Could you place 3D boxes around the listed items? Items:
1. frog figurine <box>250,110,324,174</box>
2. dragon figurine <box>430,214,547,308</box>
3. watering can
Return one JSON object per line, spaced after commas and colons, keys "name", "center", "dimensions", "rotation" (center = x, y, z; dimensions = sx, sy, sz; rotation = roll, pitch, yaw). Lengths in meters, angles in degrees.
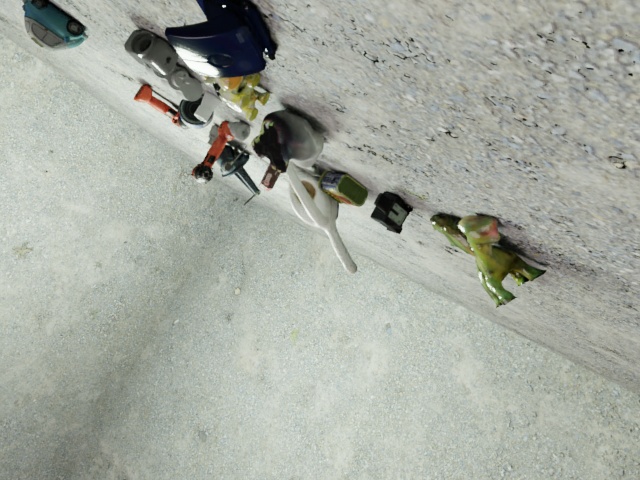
{"name": "frog figurine", "center": [-0.043, -0.200, 1.030], "dimensions": [0.138, 0.121, 0.161], "rotation": [15, -158, 41]}
{"name": "dragon figurine", "center": [0.338, 0.026, 1.113], "dimensions": [0.244, 0.122, 0.406], "rotation": [47, 177, 11]}
{"name": "watering can", "center": [0.004, -0.069, 1.374], "dimensions": [0.348, 0.103, 0.225], "rotation": [58, -169, 2]}
